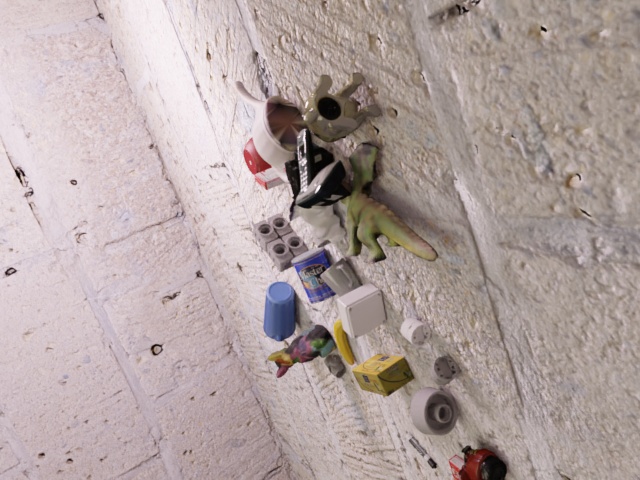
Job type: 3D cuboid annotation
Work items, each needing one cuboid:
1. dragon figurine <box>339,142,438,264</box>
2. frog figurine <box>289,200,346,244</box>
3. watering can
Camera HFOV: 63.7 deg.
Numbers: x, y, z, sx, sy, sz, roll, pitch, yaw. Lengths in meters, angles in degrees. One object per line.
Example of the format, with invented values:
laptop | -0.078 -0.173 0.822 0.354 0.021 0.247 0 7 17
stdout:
dragon figurine | 0.107 -0.086 1.094 0.410 0.123 0.241 5 110 63
frog figurine | 0.004 -0.069 1.369 0.159 0.125 0.134 25 140 1
watering can | -0.137 -0.315 1.382 0.349 0.105 0.222 63 157 4
